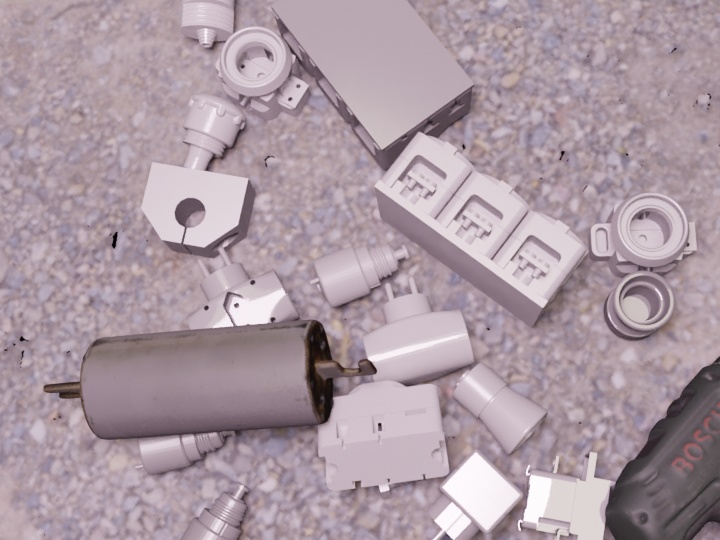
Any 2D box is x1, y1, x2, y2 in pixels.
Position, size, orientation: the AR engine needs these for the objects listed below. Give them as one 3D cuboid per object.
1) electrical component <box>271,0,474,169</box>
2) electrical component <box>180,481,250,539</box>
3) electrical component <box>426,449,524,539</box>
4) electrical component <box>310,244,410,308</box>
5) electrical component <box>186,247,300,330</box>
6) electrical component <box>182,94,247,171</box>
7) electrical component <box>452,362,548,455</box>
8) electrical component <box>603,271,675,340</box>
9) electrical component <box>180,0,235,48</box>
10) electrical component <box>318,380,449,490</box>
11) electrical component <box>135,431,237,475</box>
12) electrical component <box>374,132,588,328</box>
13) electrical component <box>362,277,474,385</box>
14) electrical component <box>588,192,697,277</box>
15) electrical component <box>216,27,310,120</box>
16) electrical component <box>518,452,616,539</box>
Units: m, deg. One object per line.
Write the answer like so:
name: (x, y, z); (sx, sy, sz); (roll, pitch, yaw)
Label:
electrical component: (0.011, -0.168, 0.860); (0.089, 0.061, 0.150); (-36, 78, -4)
electrical component: (-0.107, 0.195, 0.800); (0.040, 0.040, 0.078); (29, 81, 9)
electrical component: (0.074, 0.174, 0.779); (0.047, 0.065, 0.076); (43, 84, 12)
electrical component: (0.000, 0.000, 0.835); (0.078, 0.040, 0.040); (-21, 77, -1)
electrical component: (-0.099, 0.021, 0.835); (0.077, 0.043, 0.079); (-29, 81, -2)
electrical component: (-0.123, -0.108, 0.866); (0.048, 0.048, 0.062); (21, 87, 8)
electrical component: (0.102, 0.101, 0.806); (0.065, 0.044, 0.044); (42, 83, 16)
electrical component: (0.208, 0.028, 0.807); (0.045, 0.055, 0.045); (-1, 78, 4)
electrical component: (-0.126, -0.223, 0.891); (0.043, 0.043, 0.081); (0, 77, 4)
electrical component: (0.016, 0.120, 0.791); (0.089, 0.050, 0.055); (-8, 39, 4)
electrical component: (-0.133, 0.129, 0.816); (0.078, 0.040, 0.040); (-13, 77, 1)
electrical component: (0.091, -0.032, 0.810); (0.150, 0.089, 0.061); (37, 82, 11)
electrical component: (0.040, 0.044, 0.821); (0.077, 0.043, 0.079); (-15, 69, 1)
electrical component: (0.217, -0.026, 0.817); (0.078, 0.057, 0.058); (-1, 78, 4)
electrical component: (-0.081, -0.160, 0.867); (0.078, 0.057, 0.058); (29, 81, 10)
electrical component: (0.150, 0.172, 0.787); (0.064, 0.042, 0.081); (9, 78, 9)
